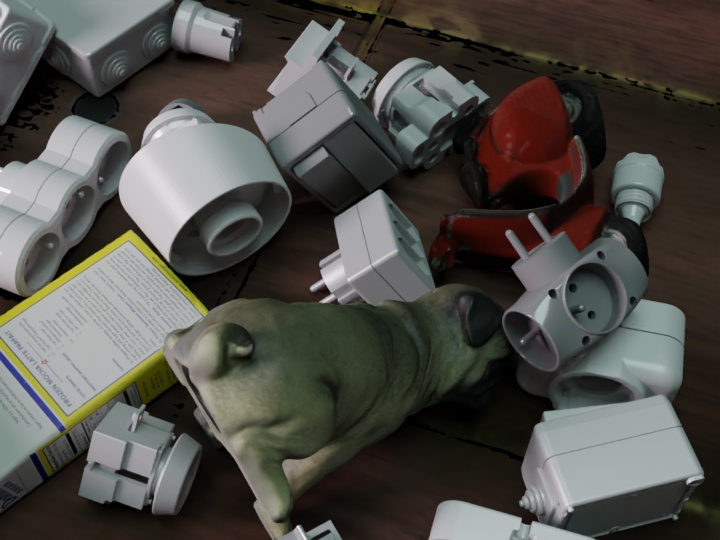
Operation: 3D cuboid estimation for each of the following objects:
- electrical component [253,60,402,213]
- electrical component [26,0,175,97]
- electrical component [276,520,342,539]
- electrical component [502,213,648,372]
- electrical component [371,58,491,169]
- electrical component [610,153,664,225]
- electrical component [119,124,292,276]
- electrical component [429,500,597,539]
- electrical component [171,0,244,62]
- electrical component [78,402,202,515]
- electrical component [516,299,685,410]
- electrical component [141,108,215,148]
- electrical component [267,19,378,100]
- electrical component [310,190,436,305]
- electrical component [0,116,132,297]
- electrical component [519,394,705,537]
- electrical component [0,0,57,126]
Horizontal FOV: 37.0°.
[{"bbox_3d":[-0.016,-0.083,0.730,0.062,0.096,0.061,-35,58,10],"label":"electrical component"},{"bbox_3d":[-0.200,-0.189,0.824,0.100,0.048,0.100,36,61,22],"label":"electrical component"},{"bbox_3d":[-0.019,0.201,0.543,0.079,0.063,0.121,-25,59,-18],"label":"electrical component"},{"bbox_3d":[0.114,0.005,0.617,0.077,0.044,0.079,-36,92,-23],"label":"electrical component"},{"bbox_3d":[0.046,-0.115,0.772,0.078,0.058,0.057,-36,66,-24],"label":"electrical component"},{"bbox_3d":[0.190,-0.049,0.742,0.035,0.035,0.061,12,58,8],"label":"electrical component"},{"bbox_3d":[-0.097,-0.045,0.696,0.099,0.099,0.064,-27,65,-19],"label":"electrical component"},{"bbox_3d":[0.080,0.169,0.573,0.095,0.053,0.059,14,56,9],"label":"electrical component"},{"bbox_3d":[-0.117,-0.183,0.829,0.046,0.040,0.040,17,56,3],"label":"electrical component"},{"bbox_3d":[-0.123,0.110,0.612,0.055,0.066,0.048,19,22,2],"label":"electrical component"},{"bbox_3d":[0.146,0.052,0.657,0.095,0.053,0.059,11,55,6],"label":"electrical component"},{"bbox_3d":[-0.118,-0.073,0.737,0.078,0.058,0.057,-29,52,8],"label":"electrical component"},{"bbox_3d":[-0.025,-0.137,0.780,0.064,0.081,0.042,35,59,-5],"label":"electrical component"},{"bbox_3d":[0.000,0.000,0.693,0.077,0.047,0.065,-32,38,16],"label":"electrical component"},{"bbox_3d":[-0.221,-0.050,0.724,0.074,0.052,0.138,20,56,13],"label":"electrical component"},{"bbox_3d":[0.133,0.113,0.609,0.096,0.061,0.061,-11,56,-9],"label":"electrical component"},{"bbox_3d":[-0.283,-0.166,0.781,0.100,0.048,0.099,36,101,22],"label":"electrical component"}]
